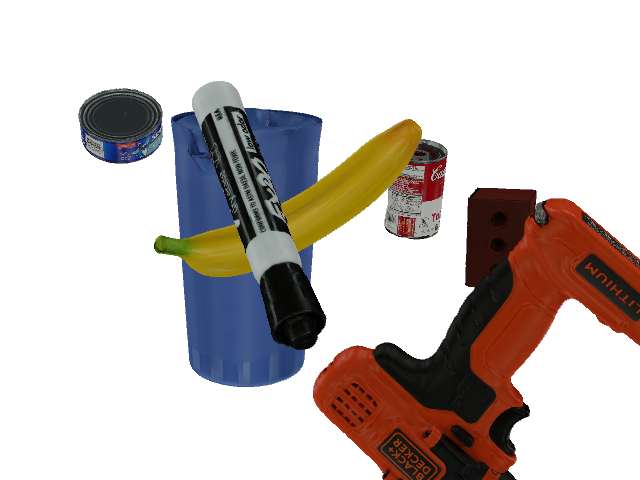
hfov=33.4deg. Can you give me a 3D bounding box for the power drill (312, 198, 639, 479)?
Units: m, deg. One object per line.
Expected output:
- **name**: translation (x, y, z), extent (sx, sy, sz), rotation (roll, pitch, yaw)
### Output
- **power drill**: translation (0.115, 0.085, 0.585), extent (0.184, 0.188, 0.057), rotation (42, 15, 1)

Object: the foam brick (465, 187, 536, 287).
- **foam brick**: translation (0.151, -0.002, 0.892), extent (0.053, 0.078, 0.051), rotation (3, 15, 17)

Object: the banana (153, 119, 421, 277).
- **banana**: translation (-0.014, -0.020, 0.742), extent (0.198, 0.037, 0.069), rotation (-27, -21, 2)

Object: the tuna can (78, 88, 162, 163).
- **tuna can**: translation (-0.207, -0.119, 1.111), extent (0.086, 0.086, 0.034), rotation (0, -44, -6)

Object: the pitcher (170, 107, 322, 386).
- **pitcher**: translation (-0.062, 0.001, 0.976), extent (0.149, 0.243, 0.145), rotation (-5, 16, -20)

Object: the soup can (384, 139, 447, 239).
- **soup can**: translation (0.111, -0.060, 1.257), extent (0.068, 0.102, 0.068), rotation (2, 27, -1)

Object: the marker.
- **marker**: translation (-0.023, -0.011, 0.380), extent (0.020, 0.121, 0.020), rotation (-14, -38, -11)
